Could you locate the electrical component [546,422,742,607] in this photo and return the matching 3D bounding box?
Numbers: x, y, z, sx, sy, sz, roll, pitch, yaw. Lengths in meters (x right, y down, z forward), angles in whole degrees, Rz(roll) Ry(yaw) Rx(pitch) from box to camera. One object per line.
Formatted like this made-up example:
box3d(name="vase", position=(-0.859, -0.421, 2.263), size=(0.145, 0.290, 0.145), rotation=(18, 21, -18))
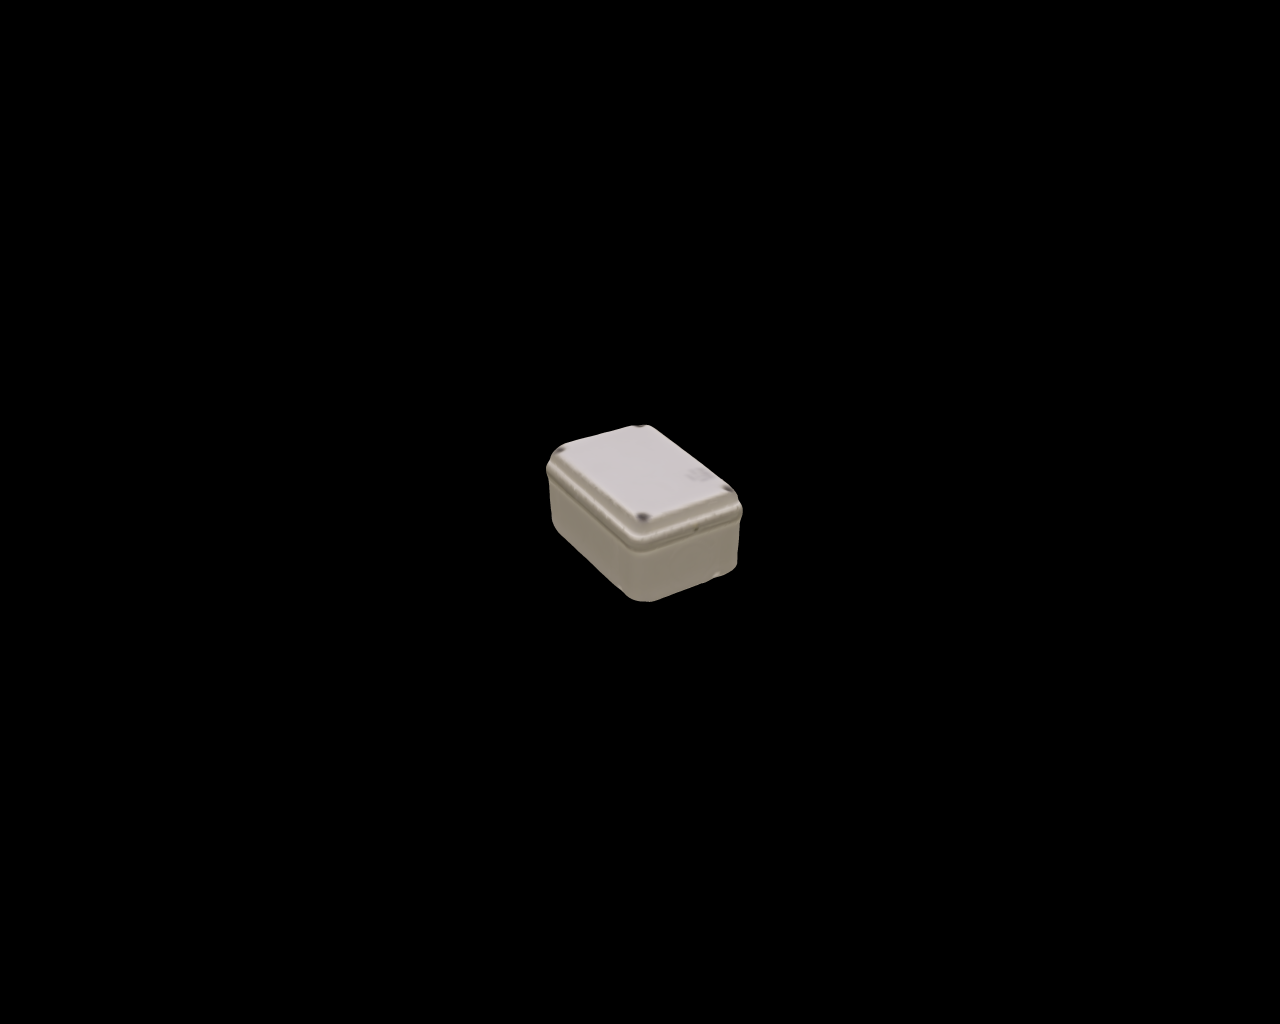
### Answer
box3d(name="electrical component", position=(0.001, -0.003, 0.650), size=(0.078, 0.057, 0.113), rotation=(-18, 36, -27))
